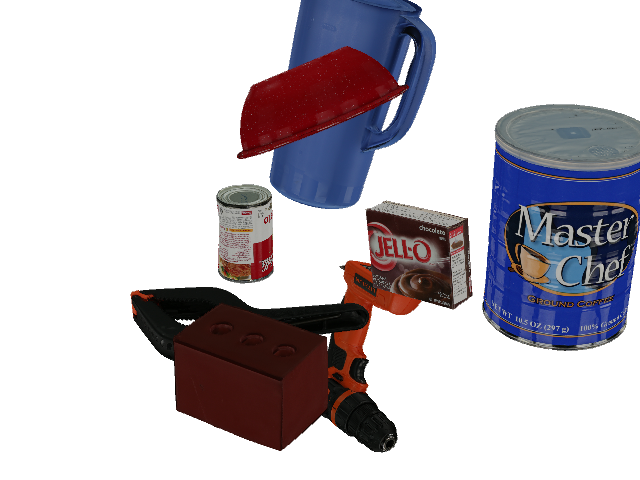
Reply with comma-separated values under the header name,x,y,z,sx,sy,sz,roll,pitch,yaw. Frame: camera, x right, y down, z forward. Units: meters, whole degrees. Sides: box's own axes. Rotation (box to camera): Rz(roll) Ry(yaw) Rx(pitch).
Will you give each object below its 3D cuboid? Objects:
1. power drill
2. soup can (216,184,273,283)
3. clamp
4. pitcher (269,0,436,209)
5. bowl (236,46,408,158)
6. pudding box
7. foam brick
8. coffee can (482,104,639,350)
name,x,y,z,sx,sy,sz,roll,pitch,yaw
power drill,0.051,0.131,1.245,0.057,0.188,0.185,13,14,-41
soup can,-0.091,-0.009,1.284,0.068,0.102,0.068,0,26,0
clamp,-0.071,0.079,0.943,0.210,0.036,0.164,19,36,27
pitcher,0.027,-0.159,1.186,0.145,0.243,0.149,10,21,-10
bowl,-0.008,-0.126,0.926,0.162,0.055,0.162,-22,9,4
pudding box,0.101,0.013,1.100,0.114,0.090,0.039,13,29,41
foam brick,-0.041,0.079,0.626,0.078,0.051,0.052,16,28,26
coffee can,0.167,-0.011,0.734,0.103,0.140,0.103,0,27,0
